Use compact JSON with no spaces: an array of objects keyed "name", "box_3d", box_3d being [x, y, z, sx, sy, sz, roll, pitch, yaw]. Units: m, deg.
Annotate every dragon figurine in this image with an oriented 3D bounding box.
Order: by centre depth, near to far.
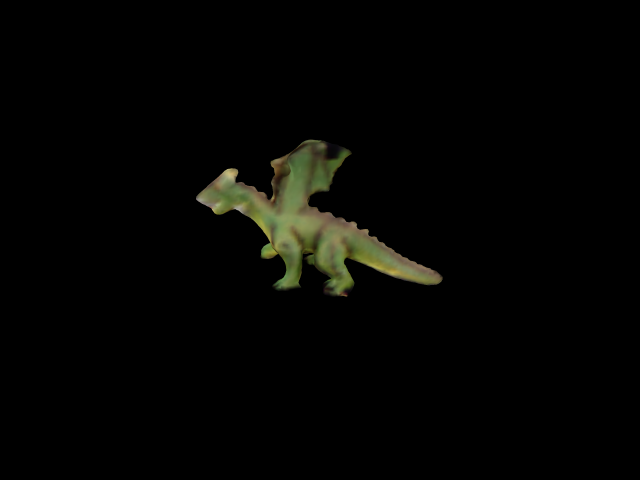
[{"name":"dragon figurine","box_3d":[0.003,-0.043,0.850,0.410,0.238,0.124,2,25,5]}]
